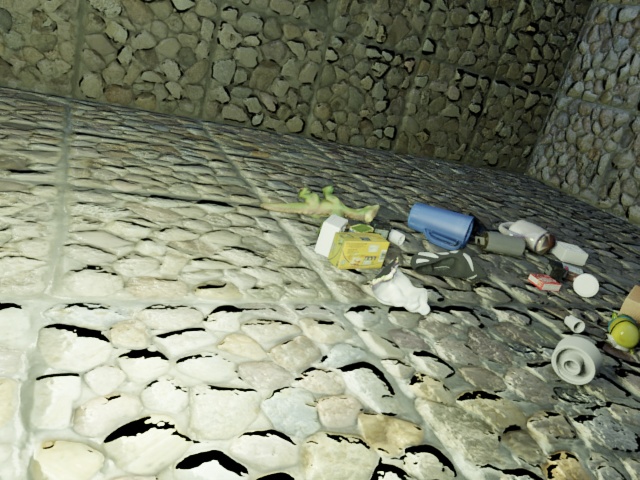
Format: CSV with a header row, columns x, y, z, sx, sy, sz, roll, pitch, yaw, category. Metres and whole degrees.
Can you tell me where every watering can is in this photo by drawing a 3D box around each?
x,y,z,sx,sy,sz,roll,pitch,yaw,category
0.935,-0.026,2.273,0.349,0.102,0.227,-5,29,-43,watering can

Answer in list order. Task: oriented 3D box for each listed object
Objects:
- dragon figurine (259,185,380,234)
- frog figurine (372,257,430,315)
x,y,z,sx,sy,sz,roll,pitch,yaw,category
0.005,-0.091,1.807,0.411,0.120,0.247,-8,27,-12,dragon figurine
0.222,0.147,1.401,0.159,0.122,0.139,51,10,-6,frog figurine
